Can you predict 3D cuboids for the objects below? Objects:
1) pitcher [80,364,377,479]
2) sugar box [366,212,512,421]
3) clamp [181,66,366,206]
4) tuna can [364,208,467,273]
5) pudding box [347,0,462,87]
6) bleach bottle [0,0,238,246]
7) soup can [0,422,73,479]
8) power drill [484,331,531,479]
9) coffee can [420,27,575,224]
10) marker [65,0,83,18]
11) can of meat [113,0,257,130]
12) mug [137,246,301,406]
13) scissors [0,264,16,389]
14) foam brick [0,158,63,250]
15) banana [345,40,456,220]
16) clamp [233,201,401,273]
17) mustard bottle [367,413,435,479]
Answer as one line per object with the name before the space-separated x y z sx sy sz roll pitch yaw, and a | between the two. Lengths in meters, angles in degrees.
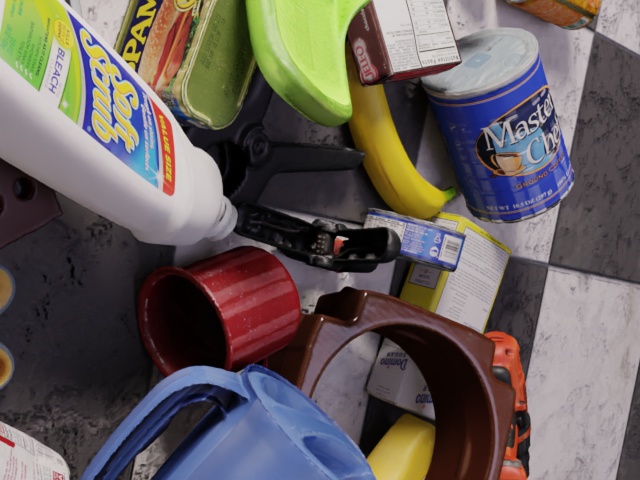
pitcher | -0.085 0.202 0.692 0.243 0.149 0.145 -46 161 5
sugar box | 0.109 0.072 0.969 0.093 0.048 0.176 29 82 -45
clamp | -0.049 -0.067 0.782 0.209 0.036 0.164 -49 131 -24
tuna can | 0.077 0.000 0.890 0.086 0.086 0.034 16 89 -46
pudding box | 0.059 -0.182 0.845 0.089 0.039 0.113 -17 92 -44
bleach bottle | -0.132 -0.071 0.619 0.250 0.068 0.102 38 43 -48
soup can | -0.207 0.141 0.642 0.102 0.069 0.068 43 68 -43
power drill | 0.169 0.206 0.995 0.187 0.057 0.184 -75 155 -59
coffee can | 0.158 -0.100 0.940 0.102 0.103 0.140 -46 128 -29
marker | -0.160 -0.158 0.661 0.020 0.020 0.121 -23 114 -41
can of meat | -0.086 -0.124 0.698 0.057 0.084 0.102 24 81 -46
mug | -0.065 0.063 0.753 0.081 0.093 0.117 -23 102 -46
scissors | -0.254 0.035 0.609 0.201 0.016 0.096 31 74 -45
foam brick | -0.203 -0.023 0.623 0.078 0.051 0.053 -35 121 -36
banana | 0.059 -0.077 0.895 0.197 0.037 0.069 54 39 -40
clamp | -0.005 0.001 0.798 0.171 0.120 0.039 102 6 -82
mustard bottle | 0.039 0.246 0.922 0.191 0.058 0.096 -44 139 -29
